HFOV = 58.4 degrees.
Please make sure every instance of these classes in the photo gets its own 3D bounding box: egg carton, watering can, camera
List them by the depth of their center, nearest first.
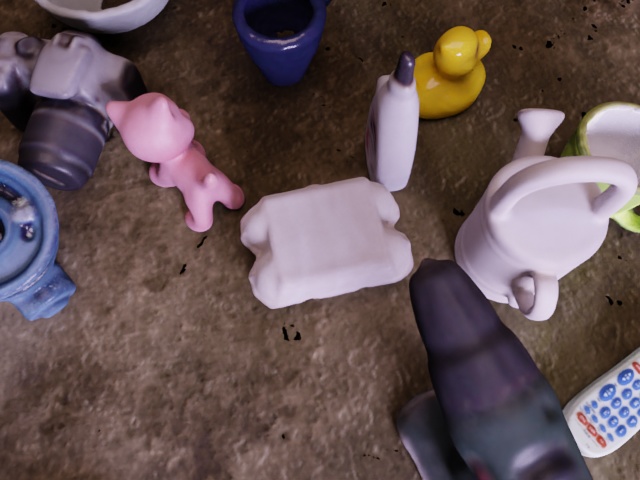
[{"bbox_3d":[0.180,-0.026,0.475,0.101,0.194,0.173,-16,71,-7],"label":"watering can"},{"bbox_3d":[0.005,0.002,0.528,0.150,0.069,0.107,-13,70,-6],"label":"egg carton"},{"bbox_3d":[-0.258,-0.127,0.554,0.143,0.101,0.137,10,70,3],"label":"camera"}]

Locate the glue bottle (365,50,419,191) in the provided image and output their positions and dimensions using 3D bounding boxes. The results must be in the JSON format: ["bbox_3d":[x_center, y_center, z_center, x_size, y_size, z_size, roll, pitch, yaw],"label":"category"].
[{"bbox_3d":[0.066,-0.111,0.515,0.037,0.173,0.078,-8,70,-3],"label":"glue bottle"}]

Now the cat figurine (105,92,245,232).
[{"bbox_3d":[-0.134,-0.083,0.531,0.067,0.118,0.127,-41,75,-14],"label":"cat figurine"}]

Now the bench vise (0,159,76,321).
[{"bbox_3d":[-0.308,-0.033,0.455,0.207,0.220,0.121,30,72,10],"label":"bench vise"}]

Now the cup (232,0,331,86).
[{"bbox_3d":[-0.030,-0.214,0.594,0.118,0.095,0.091,-39,75,-14],"label":"cup"}]

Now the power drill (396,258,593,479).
[{"bbox_3d":[0.113,0.140,0.404,0.076,0.208,0.229,-26,72,-10],"label":"power drill"}]

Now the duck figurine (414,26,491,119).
[{"bbox_3d":[0.130,-0.179,0.588,0.104,0.086,0.077,-28,72,-11],"label":"duck figurine"}]

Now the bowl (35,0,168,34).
[{"bbox_3d":[-0.230,-0.286,0.628,0.167,0.075,0.167,0,70,-1],"label":"bowl"}]
